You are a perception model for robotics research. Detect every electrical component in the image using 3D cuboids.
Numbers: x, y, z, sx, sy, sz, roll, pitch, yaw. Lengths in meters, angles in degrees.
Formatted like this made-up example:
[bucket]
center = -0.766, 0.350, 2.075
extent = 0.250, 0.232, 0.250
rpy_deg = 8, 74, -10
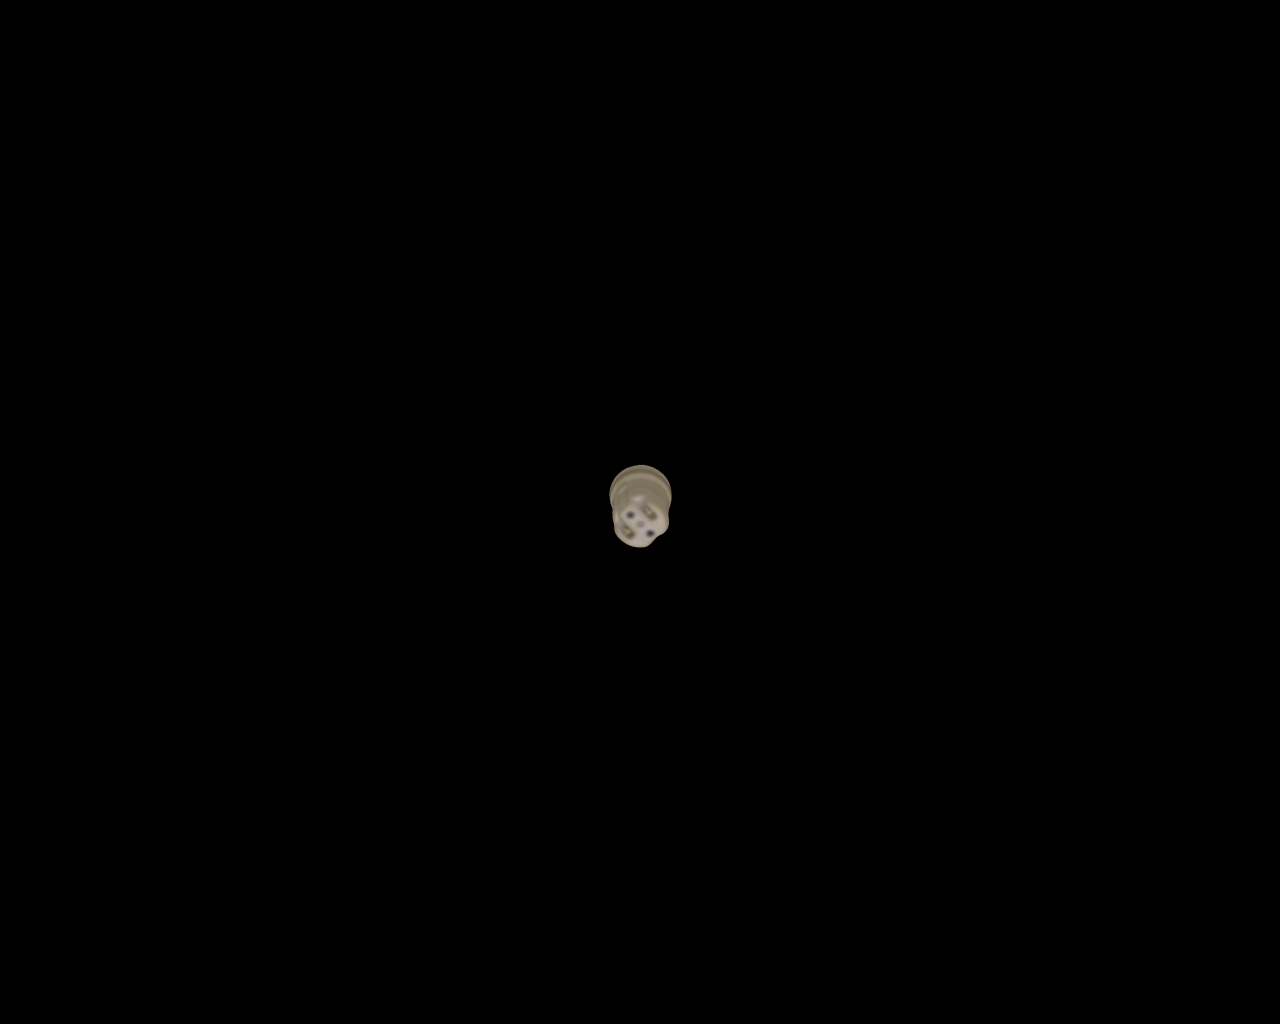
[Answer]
[electrical component]
center = 0.001, -0.003, 0.650
extent = 0.040, 0.040, 0.046
rpy_deg = 0, 28, 0
